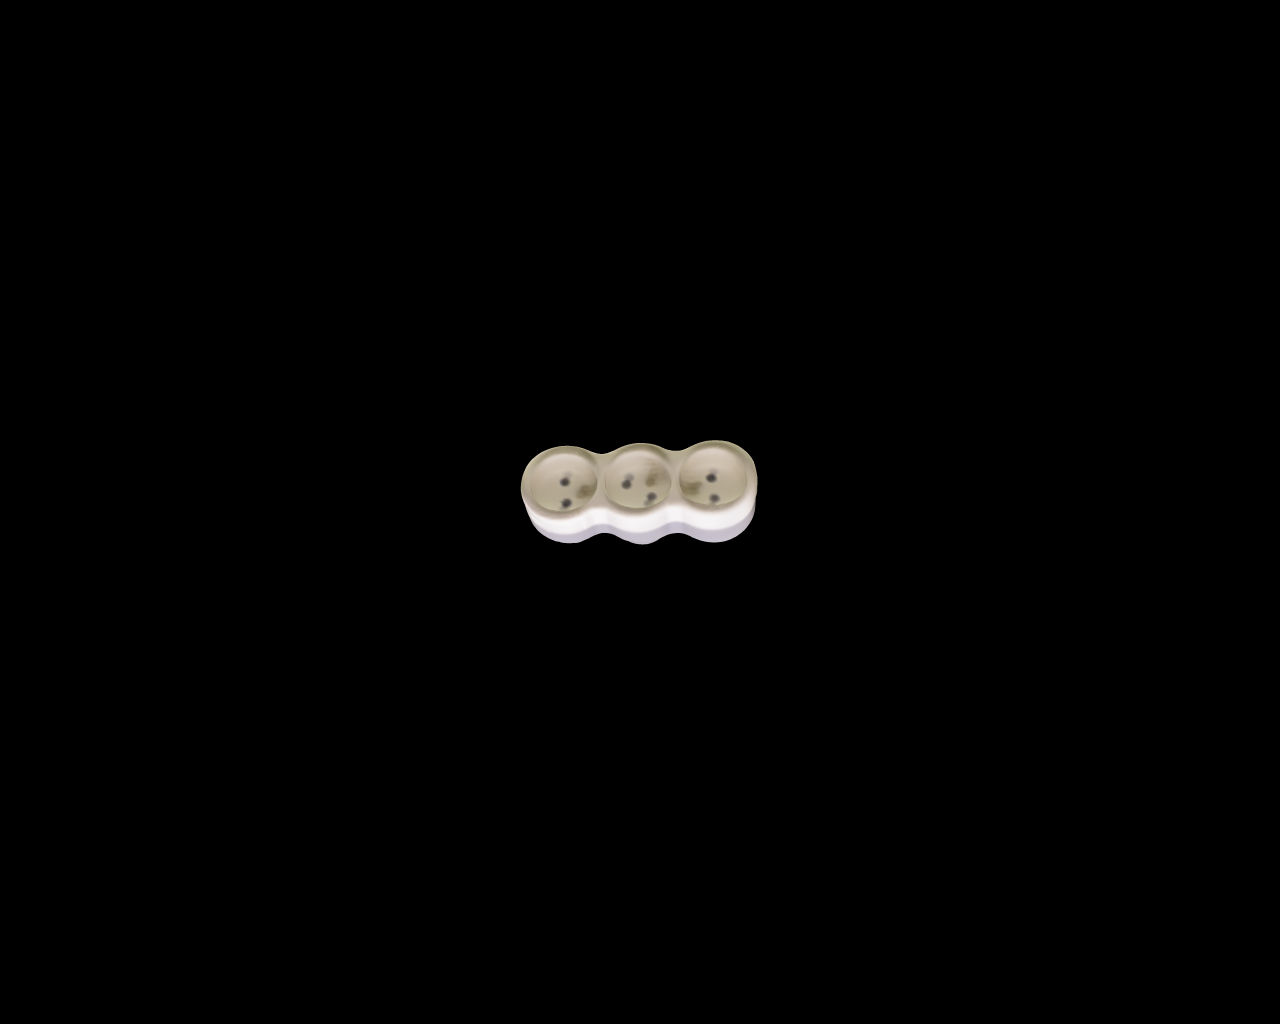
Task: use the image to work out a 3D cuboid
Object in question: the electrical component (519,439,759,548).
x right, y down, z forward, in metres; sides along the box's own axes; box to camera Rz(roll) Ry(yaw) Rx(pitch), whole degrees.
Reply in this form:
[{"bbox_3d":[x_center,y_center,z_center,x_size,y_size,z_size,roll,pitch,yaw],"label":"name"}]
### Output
[{"bbox_3d":[0.001,-0.003,0.650,0.138,0.052,0.073,-1,-28,2],"label":"electrical component"}]
